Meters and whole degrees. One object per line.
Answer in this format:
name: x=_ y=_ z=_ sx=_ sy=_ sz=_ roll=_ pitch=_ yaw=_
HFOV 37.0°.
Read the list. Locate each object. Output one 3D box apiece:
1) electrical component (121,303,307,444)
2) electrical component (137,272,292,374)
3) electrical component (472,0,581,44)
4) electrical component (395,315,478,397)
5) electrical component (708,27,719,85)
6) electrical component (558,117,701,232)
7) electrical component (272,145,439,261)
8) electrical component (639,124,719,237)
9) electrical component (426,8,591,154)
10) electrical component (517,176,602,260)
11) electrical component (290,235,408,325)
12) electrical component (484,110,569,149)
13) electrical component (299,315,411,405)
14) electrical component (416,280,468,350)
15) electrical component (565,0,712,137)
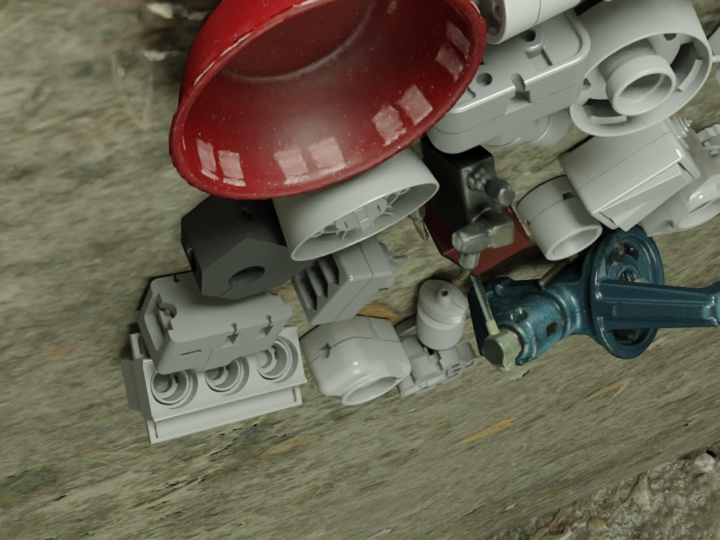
electrical component: x=-0.110 y=0.074 z=0.801 sx=0.121 sy=0.078 sz=0.063 roll=-11 pitch=-177 yaw=-30
electrical component: x=-0.102 y=0.034 z=0.745 sx=0.089 sy=0.050 sz=0.055 roll=-12 pitch=154 yaw=-30
electrical component: x=0.078 y=-0.145 z=0.529 sx=0.047 sy=0.055 sz=0.055 roll=-24 pitch=158 yaw=-12
electrical component: x=0.062 y=0.076 z=1.001 sx=0.078 sy=0.057 sz=0.058 roll=-23 pitch=158 yaw=-7
electrical component: x=0.261 y=-0.133 z=0.706 sx=0.076 sy=0.083 sz=0.047 roll=-11 pitch=154 yaw=-30
electrical component: x=0.211 y=-0.078 z=0.807 sx=0.096 sy=0.061 sz=0.062 roll=-33 pitch=156 yaw=20
electrical component: x=-0.004 y=-0.044 z=0.652 sx=0.099 sy=0.064 sz=0.099 roll=-22 pitch=157 yaw=-10
electrical component: x=0.271 y=-0.070 z=0.895 sx=0.050 sy=0.055 sz=0.089 roll=-10 pitch=154 yaw=-32
electrical component: x=0.077 y=-0.109 z=0.608 sx=0.095 sy=0.053 sz=0.059 roll=-23 pitch=158 yaw=-4
electrical component: x=0.160 y=-0.040 z=0.857 sx=0.055 sy=0.047 sz=0.055 roll=-21 pitch=158 yaw=-9
electrical component: x=0.000 y=0.000 z=0.780 sx=0.077 sy=0.047 sz=0.065 roll=-7 pitch=152 yaw=-37
electrical component: x=0.104 y=-0.097 z=0.682 sx=0.044 sy=0.044 sz=0.065 roll=-39 pitch=159 yaw=31
electrical component: x=-0.001 y=0.079 z=0.940 sx=0.054 sy=0.059 sz=0.095 roll=-36 pitch=156 yaw=25
electrical component: x=0.072 y=0.036 z=0.941 sx=0.043 sy=0.043 sz=0.081 roll=-22 pitch=157 yaw=-9
electrical component: x=0.163 y=-0.130 z=0.659 sx=0.099 sy=0.064 sz=0.099 roll=-12 pitch=148 yaw=-8
